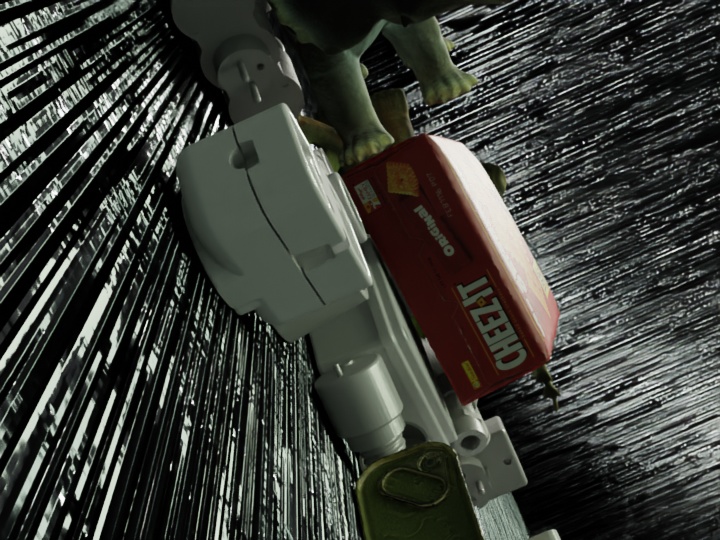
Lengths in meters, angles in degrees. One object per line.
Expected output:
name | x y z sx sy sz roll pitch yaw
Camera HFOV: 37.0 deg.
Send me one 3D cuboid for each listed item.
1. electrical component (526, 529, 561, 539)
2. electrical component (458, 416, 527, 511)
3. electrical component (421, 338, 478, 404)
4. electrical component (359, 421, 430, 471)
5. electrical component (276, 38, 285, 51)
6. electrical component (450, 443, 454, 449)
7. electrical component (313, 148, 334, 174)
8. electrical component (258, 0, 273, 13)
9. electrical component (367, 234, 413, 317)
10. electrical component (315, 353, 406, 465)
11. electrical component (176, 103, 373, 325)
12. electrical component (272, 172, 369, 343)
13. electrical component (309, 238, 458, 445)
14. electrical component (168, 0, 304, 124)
electrical component | 0.085 0.197 0.616 0.050 0.089 0.055 59 9 -56
electrical component | 0.078 0.154 0.794 0.075 0.083 0.047 -87 153 -80
electrical component | 0.066 0.089 0.830 0.083 0.076 0.047 32 -66 53
electrical component | 0.034 0.132 0.648 0.043 0.043 0.081 -109 174 -50
electrical component | -0.083 -0.181 0.953 0.046 0.040 0.040 72 -4 -73
electrical component | 0.037 0.114 0.755 0.083 0.047 0.075 -109 173 -49
electrical component | -0.032 -0.046 0.797 0.077 0.044 0.079 -91 156 -79
electrical component | -0.099 -0.226 0.863 0.095 0.059 0.053 -99 164 -74
electrical component | 0.000 0.000 0.769 0.047 0.066 0.076 -88 155 -63
electrical component | 0.005 0.082 0.592 0.040 0.040 0.078 -86 152 -81
electrical component | -0.039 -0.020 0.473 0.095 0.059 0.053 60 8 -56
electrical component | -0.031 -0.022 0.577 0.108 0.060 0.108 -24 90 -86
electrical component | 0.009 0.054 0.682 0.108 0.056 0.108 -108 173 -53
electrical component | -0.077 -0.137 0.694 0.138 0.052 0.073 62 6 -49
